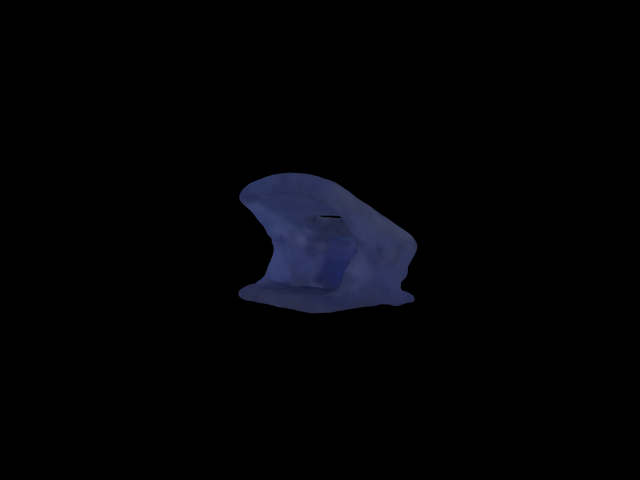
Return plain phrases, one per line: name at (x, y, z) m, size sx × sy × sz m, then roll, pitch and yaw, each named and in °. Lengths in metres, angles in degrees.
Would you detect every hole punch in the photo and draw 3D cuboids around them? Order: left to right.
hole punch at (0.004, 0.001, 0.400) m, size 0.101 × 0.091 × 0.108 m, roll -2°, pitch 3°, yaw -40°
